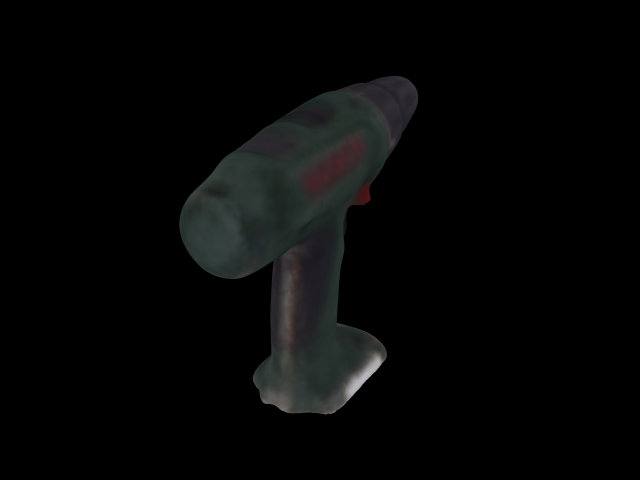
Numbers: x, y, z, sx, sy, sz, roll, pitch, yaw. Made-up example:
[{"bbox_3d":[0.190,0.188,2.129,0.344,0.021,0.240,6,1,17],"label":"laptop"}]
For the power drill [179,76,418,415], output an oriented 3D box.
[{"bbox_3d":[0.004,0.001,0.400,0.075,0.208,0.230,13,26,29],"label":"power drill"}]
